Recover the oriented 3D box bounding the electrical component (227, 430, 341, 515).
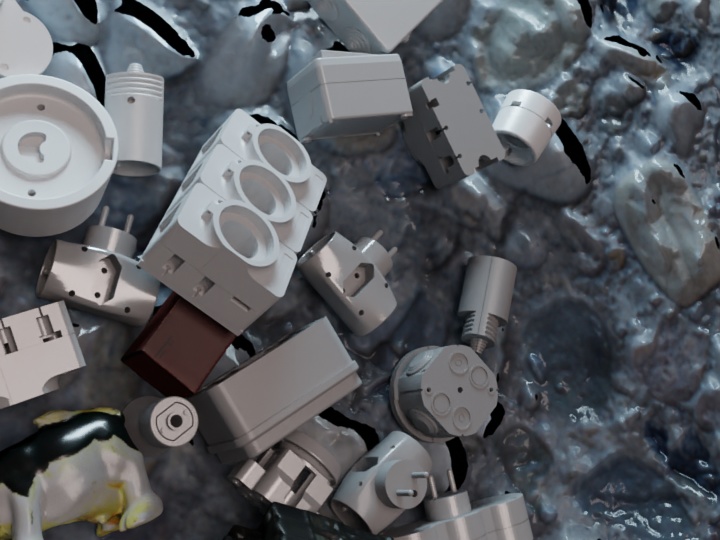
[{"bbox_3d":[-0.051,0.157,0.804,0.078,0.058,0.057,45,66,-14],"label":"electrical component"}]

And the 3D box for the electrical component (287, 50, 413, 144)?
[{"bbox_3d":[-0.004,-0.146,0.889,0.096,0.062,0.061,-9,84,-29],"label":"electrical component"}]

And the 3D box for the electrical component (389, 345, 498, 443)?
[{"bbox_3d":[0.069,0.101,0.883,0.080,0.051,0.080,6,77,-27],"label":"electrical component"}]

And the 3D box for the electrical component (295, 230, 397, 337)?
[{"bbox_3d":[0.000,0.000,0.871,0.077,0.043,0.079,49,62,-11],"label":"electrical component"}]

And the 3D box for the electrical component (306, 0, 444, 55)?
[{"bbox_3d":[0.011,-0.236,0.924,0.099,0.048,0.099,48,62,-12],"label":"electrical component"}]

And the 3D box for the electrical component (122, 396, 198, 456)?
[{"bbox_3d":[-0.140,0.109,0.760,0.044,0.065,0.044,6,77,-27],"label":"electrical component"}]

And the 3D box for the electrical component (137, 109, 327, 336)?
[{"bbox_3d":[-0.087,-0.041,0.788,0.089,0.062,0.150,37,38,-17],"label":"electrical component"}]

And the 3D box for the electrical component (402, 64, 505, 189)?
[{"bbox_3d":[0.075,-0.122,0.930,0.050,0.056,0.089,-28,94,-30],"label":"electrical component"}]

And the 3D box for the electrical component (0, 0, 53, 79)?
[{"bbox_3d":[-0.268,-0.193,0.750,0.052,0.074,0.138,-41,100,-29],"label":"electrical component"}]

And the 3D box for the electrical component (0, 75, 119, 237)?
[{"bbox_3d":[-0.227,-0.074,0.750,0.108,0.060,0.108,8,61,-15],"label":"electrical component"}]

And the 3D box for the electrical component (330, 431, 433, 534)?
[{"bbox_3d":[0.026,0.165,0.830,0.077,0.079,0.043,-45,102,-28],"label":"electrical component"}]

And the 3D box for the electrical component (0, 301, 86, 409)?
[{"bbox_3d":[-0.238,0.063,0.726,0.089,0.050,0.055,-18,89,-31],"label":"electrical component"}]

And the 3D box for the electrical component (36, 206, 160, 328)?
[{"bbox_3d":[-0.183,-0.007,0.774,0.077,0.043,0.079,19,71,-24],"label":"electrical component"}]

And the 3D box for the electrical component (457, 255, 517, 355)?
[{"bbox_3d":[0.107,0.033,0.923,0.043,0.043,0.081,21,71,-23],"label":"electrical component"}]

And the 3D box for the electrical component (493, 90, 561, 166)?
[{"bbox_3d":[0.147,-0.127,0.972,0.055,0.055,0.047,38,68,-17],"label":"electrical component"}]

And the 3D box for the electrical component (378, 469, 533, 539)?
[{"bbox_3d":[0.072,0.198,0.864,0.138,0.052,0.073,-10,85,-30],"label":"electrical component"}]

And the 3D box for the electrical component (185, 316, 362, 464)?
[{"bbox_3d":[-0.064,0.090,0.799,0.113,0.078,0.057,-31,92,-30],"label":"electrical component"}]

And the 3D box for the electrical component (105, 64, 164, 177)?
[{"bbox_3d":[-0.169,-0.115,0.804,0.043,0.043,0.081,5,77,-27],"label":"electrical component"}]
